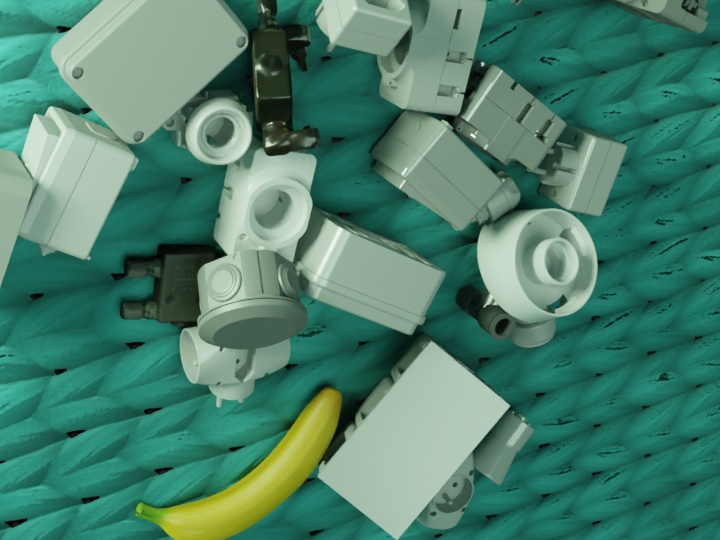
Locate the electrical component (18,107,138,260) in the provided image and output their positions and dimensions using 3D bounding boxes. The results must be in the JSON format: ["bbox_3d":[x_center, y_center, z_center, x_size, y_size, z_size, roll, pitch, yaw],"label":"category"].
[{"bbox_3d":[-0.205,-0.055,0.733,0.061,0.062,0.096,22,101,-32],"label":"electrical component"}]

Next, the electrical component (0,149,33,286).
[{"bbox_3d":[-0.266,-0.026,0.707,0.057,0.078,0.113,14,106,-34],"label":"electrical component"}]

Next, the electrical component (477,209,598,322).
[{"bbox_3d":[0.149,-0.005,0.908,0.099,0.064,0.099,3,83,-30],"label":"electrical component"}]

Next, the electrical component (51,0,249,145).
[{"bbox_3d":[-0.141,-0.149,0.724,0.113,0.057,0.078,-43,124,-3],"label":"electrical component"}]

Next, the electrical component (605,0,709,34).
[{"bbox_3d":[0.234,-0.228,0.855,0.056,0.089,0.050,15,105,-31],"label":"electrical component"}]

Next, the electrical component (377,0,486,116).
[{"bbox_3d":[0.050,-0.168,0.814,0.056,0.050,0.089,3,111,-28],"label":"electrical component"}]

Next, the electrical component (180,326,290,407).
[{"bbox_3d":[-0.101,0.076,0.856,0.077,0.043,0.079,-9,125,-27],"label":"electrical component"}]

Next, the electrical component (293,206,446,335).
[{"bbox_3d":[0.000,0.000,0.851,0.113,0.078,0.057,22,99,-32],"label":"electrical component"}]

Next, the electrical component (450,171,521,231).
[{"bbox_3d":[0.103,-0.055,0.903,0.061,0.035,0.035,-35,123,-5],"label":"electrical component"}]

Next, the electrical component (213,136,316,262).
[{"bbox_3d":[-0.071,-0.051,0.805,0.050,0.056,0.089,5,110,-28],"label":"electrical component"}]

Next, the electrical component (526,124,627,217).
[{"bbox_3d":[0.175,-0.088,0.915,0.077,0.047,0.065,9,108,-29],"label":"electrical component"}]

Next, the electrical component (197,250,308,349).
[{"bbox_3d":[-0.081,0.024,0.791,0.080,0.051,0.080,-8,156,-4],"label":"electrical component"}]

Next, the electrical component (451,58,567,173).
[{"bbox_3d":[0.112,-0.122,0.867,0.089,0.050,0.055,31,97,-34],"label":"electrical component"}]

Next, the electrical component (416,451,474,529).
[{"bbox_3d":[0.061,0.197,0.992,0.079,0.044,0.077,-1,113,-25],"label":"electrical component"}]

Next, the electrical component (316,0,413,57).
[{"bbox_3d":[-0.007,-0.188,0.769,0.047,0.083,0.075,7,147,-29],"label":"electrical component"}]

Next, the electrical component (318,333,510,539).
[{"bbox_3d":[0.044,0.141,0.933,0.089,0.061,0.150,40,92,-6],"label":"electrical component"}]

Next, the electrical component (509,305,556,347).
[{"bbox_3d":[0.150,0.035,0.961,0.045,0.045,0.055,-23,122,-15],"label":"electrical component"}]

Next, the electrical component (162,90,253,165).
[{"bbox_3d":[-0.105,-0.103,0.764,0.066,0.055,0.048,-6,115,-24],"label":"electrical component"}]

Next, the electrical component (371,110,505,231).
[{"bbox_3d":[0.063,-0.075,0.857,0.061,0.062,0.096,-50,124,2],"label":"electrical component"}]

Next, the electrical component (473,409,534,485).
[{"bbox_3d":[0.134,0.164,1.016,0.044,0.044,0.065,38,88,-34],"label":"electrical component"}]
